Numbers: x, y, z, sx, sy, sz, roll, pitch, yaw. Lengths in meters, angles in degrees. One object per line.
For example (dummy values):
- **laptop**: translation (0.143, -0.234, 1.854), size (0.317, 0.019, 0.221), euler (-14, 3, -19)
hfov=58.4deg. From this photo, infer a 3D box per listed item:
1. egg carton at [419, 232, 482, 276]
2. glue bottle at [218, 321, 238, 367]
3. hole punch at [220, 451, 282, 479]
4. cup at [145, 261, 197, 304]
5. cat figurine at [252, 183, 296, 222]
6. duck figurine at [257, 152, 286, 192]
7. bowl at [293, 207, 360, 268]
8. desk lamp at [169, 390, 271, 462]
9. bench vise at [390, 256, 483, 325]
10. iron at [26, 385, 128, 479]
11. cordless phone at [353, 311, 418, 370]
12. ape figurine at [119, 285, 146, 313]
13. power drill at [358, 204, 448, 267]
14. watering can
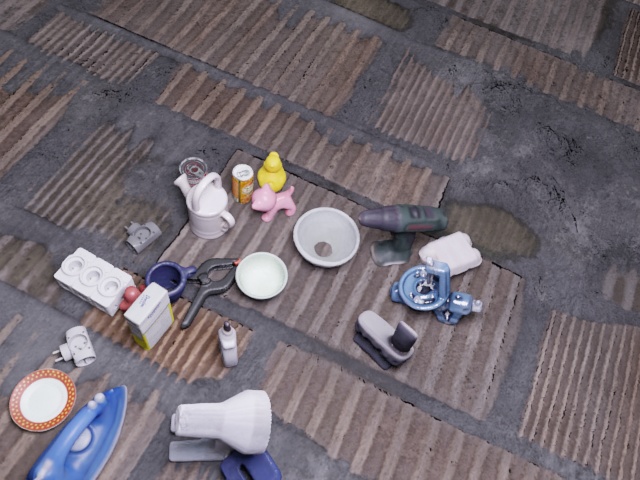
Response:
- **egg carton**: translation (0.333, 0.042, 1.467), size (0.150, 0.069, 0.107), euler (-21, 65, -18)
- **glue bottle**: translation (-0.198, 0.213, 1.233), size (0.037, 0.173, 0.078), euler (-10, 62, -13)
- **hole punch**: translation (-0.138, 0.467, 1.143), size (0.101, 0.091, 0.108), euler (-32, 69, -23)
- **cup**: translation (-0.339, 0.102, 1.323), size (0.118, 0.095, 0.091), euler (-23, 66, -19)
- **cat figurine**: translation (-0.122, -0.104, 1.459), size (0.128, 0.118, 0.067), euler (-19, 64, -18)
- **duck figurine**: translation (-0.127, -0.186, 1.524), size (0.077, 0.086, 0.104), euler (6, 60, -4)
- **bowl**: translation (0.013, 0.005, 1.440), size (0.167, 0.075, 0.167), euler (4, 60, -6)
- **desk lamp**: translation (-0.200, 0.369, 1.120), size (0.203, 0.213, 0.118), euler (-1, 60, -8)
- **bench vise**: translation (0.284, 0.105, 1.337), size (0.207, 0.220, 0.121), euler (3, 60, -6)
- **iron**: translation (-0.468, 0.381, 1.117), size (0.118, 0.141, 0.258), euler (24, 60, 7)
- **cordless phone**: translation (0.154, 0.201, 1.283), size (0.147, 0.185, 0.094), euler (38, 62, 14)
- **ape figurine**: translation (-0.418, 0.133, 1.295), size (0.078, 0.092, 0.076), euler (-24, 66, -20)
- **power drill**: translation (0.188, -0.017, 1.400), size (0.230, 0.208, 0.075), euler (-8, 62, -12)
- **watering can**: translation (-0.280, -0.094, 1.386), size (0.173, 0.194, 0.101), euler (16, 59, 2)
